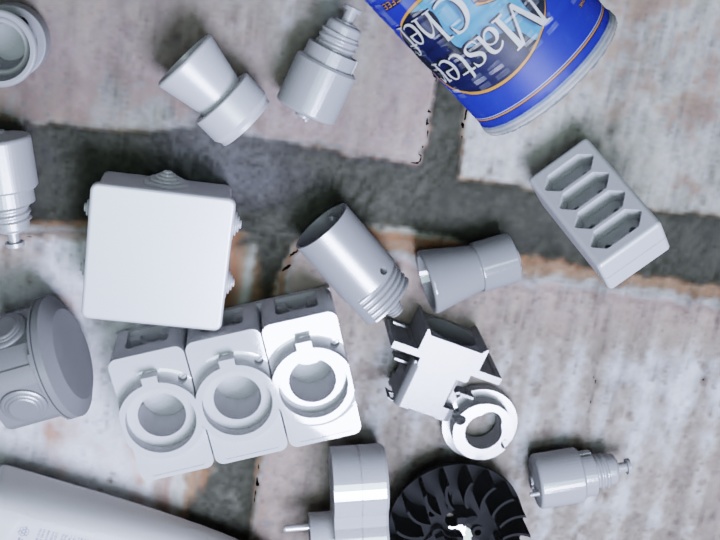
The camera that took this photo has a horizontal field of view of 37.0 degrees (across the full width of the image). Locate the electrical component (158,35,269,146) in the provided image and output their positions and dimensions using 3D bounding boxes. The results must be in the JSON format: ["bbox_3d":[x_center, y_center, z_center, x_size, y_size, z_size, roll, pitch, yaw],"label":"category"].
[{"bbox_3d":[-0.090,-0.110,0.665,0.045,0.045,0.055,-42,108,8],"label":"electrical component"}]

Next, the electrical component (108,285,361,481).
[{"bbox_3d":[-0.082,0.076,0.720,0.150,0.061,0.089,-13,110,-2],"label":"electrical component"}]

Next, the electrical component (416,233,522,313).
[{"bbox_3d":[0.075,-0.001,0.724,0.065,0.044,0.044,-16,110,-6],"label":"electrical component"}]

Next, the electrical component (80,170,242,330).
[{"bbox_3d":[-0.128,-0.014,0.691,0.100,0.048,0.099,6,108,-8],"label":"electrical component"}]

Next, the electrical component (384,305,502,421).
[{"bbox_3d":[0.052,0.066,0.743,0.081,0.042,0.063,21,106,-12],"label":"electrical component"}]

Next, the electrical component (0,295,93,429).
[{"bbox_3d":[-0.208,0.060,0.692,0.051,0.080,0.080,-16,110,5],"label":"electrical component"}]

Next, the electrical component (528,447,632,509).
[{"bbox_3d":[0.159,0.149,0.783,0.078,0.040,0.040,-8,109,-4],"label":"electrical component"}]

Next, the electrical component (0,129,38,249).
[{"bbox_3d":[-0.222,-0.052,0.672,0.040,0.040,0.078,-5,109,-5],"label":"electrical component"}]

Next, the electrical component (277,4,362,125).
[{"bbox_3d":[-0.021,-0.127,0.669,0.040,0.040,0.078,23,104,-13],"label":"electrical component"}]

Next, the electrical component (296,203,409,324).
[{"bbox_3d":[0.000,0.000,0.713,0.043,0.043,0.081,-39,108,7],"label":"electrical component"}]

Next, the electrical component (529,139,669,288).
[{"bbox_3d":[0.162,-0.029,0.711,0.047,0.083,0.076,-36,147,6],"label":"electrical component"}]

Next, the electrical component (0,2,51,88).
[{"bbox_3d":[-0.210,-0.134,0.638,0.045,0.055,0.045,-2,109,-6],"label":"electrical component"}]

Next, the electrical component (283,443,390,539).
[{"bbox_3d":[-0.018,0.191,0.771,0.074,0.052,0.138,-3,109,-6],"label":"electrical component"}]
